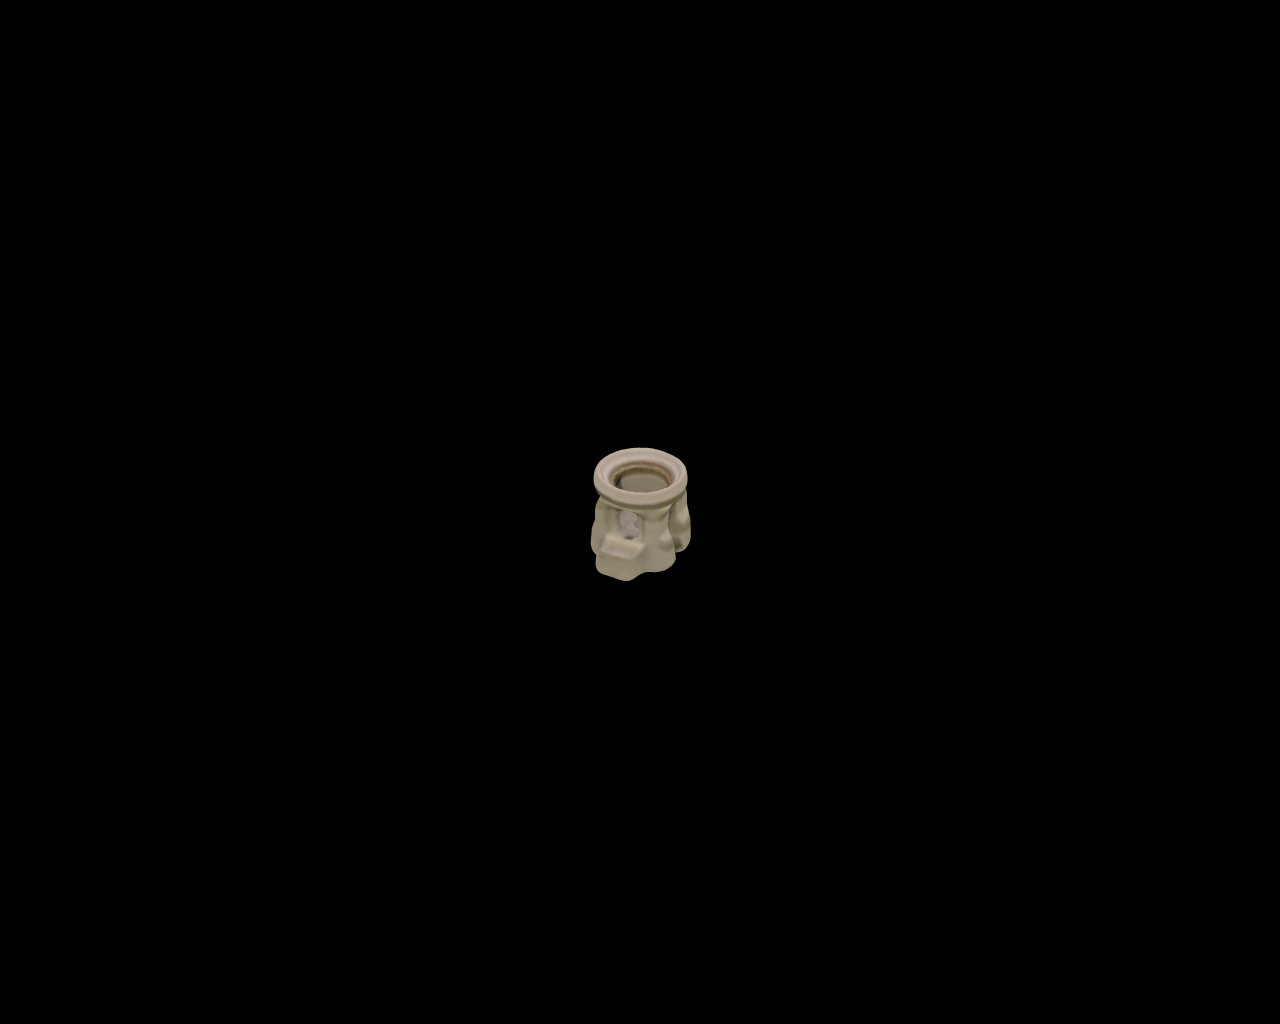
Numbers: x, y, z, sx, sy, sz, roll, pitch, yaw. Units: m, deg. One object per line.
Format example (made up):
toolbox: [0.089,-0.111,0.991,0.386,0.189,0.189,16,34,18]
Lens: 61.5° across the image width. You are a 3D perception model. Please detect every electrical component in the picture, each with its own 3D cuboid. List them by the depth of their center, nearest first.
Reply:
electrical component: [0.001,-0.003,0.650,0.058,0.056,0.078,16,37,22]
